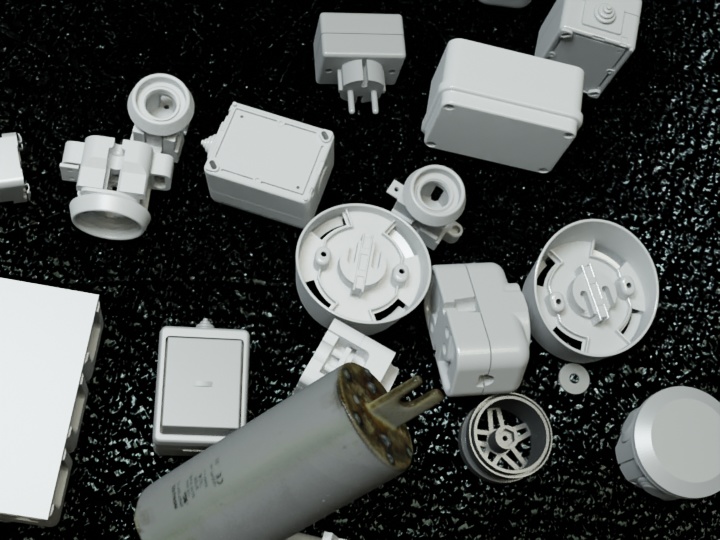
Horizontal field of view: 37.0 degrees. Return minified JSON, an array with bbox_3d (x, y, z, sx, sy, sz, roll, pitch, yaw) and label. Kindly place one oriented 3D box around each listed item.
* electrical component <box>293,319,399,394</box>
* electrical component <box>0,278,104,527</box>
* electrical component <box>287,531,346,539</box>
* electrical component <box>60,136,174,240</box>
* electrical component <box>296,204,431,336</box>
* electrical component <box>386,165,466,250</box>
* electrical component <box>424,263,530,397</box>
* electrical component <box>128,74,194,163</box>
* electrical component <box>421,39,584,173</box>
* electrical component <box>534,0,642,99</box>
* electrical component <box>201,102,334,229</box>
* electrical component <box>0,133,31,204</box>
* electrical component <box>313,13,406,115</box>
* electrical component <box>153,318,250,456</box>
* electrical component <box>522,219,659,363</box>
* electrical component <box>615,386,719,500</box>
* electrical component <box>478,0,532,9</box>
[{"bbox_3d":[-0.010,0.078,0.744,0.056,0.089,0.050,29,69,1],"label":"electrical component"},{"bbox_3d":[-0.232,0.088,0.717,0.089,0.061,0.150,10,70,-6],"label":"electrical component"},{"bbox_3d":[-0.039,0.234,0.698,0.063,0.078,0.121,9,68,17],"label":"electrical component"},{"bbox_3d":[-0.178,-0.058,0.780,0.078,0.058,0.057,7,67,-7],"label":"electrical component"},{"bbox_3d":[0.000,0.000,0.786,0.099,0.064,0.099,3,71,-9],"label":"electrical component"},{"bbox_3d":[0.053,-0.050,0.817,0.066,0.055,0.048,33,69,2],"label":"electrical component"},{"bbox_3d":[0.086,0.042,0.779,0.059,0.053,0.095,-3,47,-10],"label":"electrical component"},{"bbox_3d":[-0.149,-0.115,0.805,0.048,0.055,0.066,14,69,-5],"label":"electrical component"},{"bbox_3d":[0.111,-0.126,0.842,0.113,0.078,0.057,12,67,-5],"label":"electrical component"},{"bbox_3d":[0.185,-0.193,0.867,0.062,0.096,0.061,15,69,-4],"label":"electrical component"},{"bbox_3d":[-0.073,-0.077,0.806,0.096,0.061,0.061,18,69,5],"label":"electrical component"},{"bbox_3d":[-0.274,-0.070,0.775,0.064,0.042,0.081,-9,74,-15],"label":"electrical component"},{"bbox_3d":[0.000,-0.157,0.849,0.066,0.047,0.076,-1,71,-10],"label":"electrical component"},{"bbox_3d":[-0.109,0.077,0.742,0.062,0.061,0.096,3,71,-9],"label":"electrical component"},{"bbox_3d":[0.172,0.019,0.809,0.099,0.064,0.099,3,71,-9],"label":"electrical component"},{"bbox_3d":[0.232,0.129,0.788,0.080,0.051,0.080,3,71,-9],"label":"electrical component"},{"bbox_3d":[0.124,-0.272,0.904,0.054,0.059,0.095,4,71,-8],"label":"electrical component"}]
